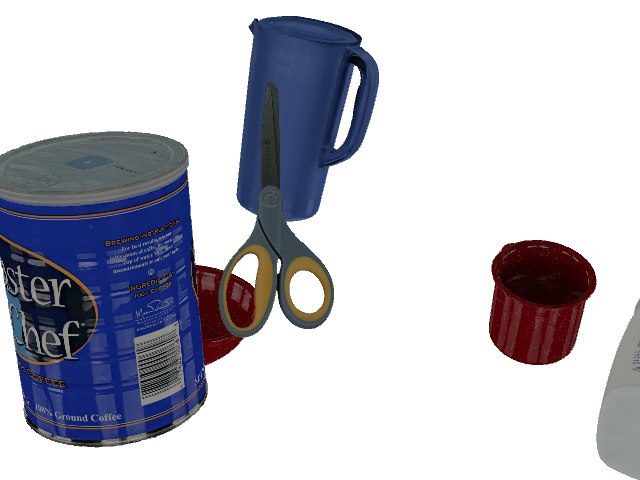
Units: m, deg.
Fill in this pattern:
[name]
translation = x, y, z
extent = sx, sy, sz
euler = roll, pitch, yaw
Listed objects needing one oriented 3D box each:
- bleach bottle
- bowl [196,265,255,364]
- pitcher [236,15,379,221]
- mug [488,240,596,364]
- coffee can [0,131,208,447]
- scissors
[bleach bottle]
translation = 0.260, 0.083, 0.739
extent = 0.103, 0.068, 0.250
euler = 11, 22, 21
[bowl]
translation = -0.142, 0.085, 1.106
extent = 0.162, 0.055, 0.162
euler = 5, 27, -3
[pitcher]
translation = -0.026, -0.148, 1.323
extent = 0.144, 0.243, 0.149
euler = 4, 23, -15
[mug]
translation = 0.195, 0.052, 0.987
extent = 0.093, 0.081, 0.117
euler = -13, 42, -16
[coffee can]
translation = -0.116, 0.023, 0.570
extent = 0.103, 0.140, 0.103
euler = -2, 22, 1
[scissors]
translation = -0.022, -0.019, 0.822
extent = 0.096, 0.201, 0.016
euler = 16, -13, -2
